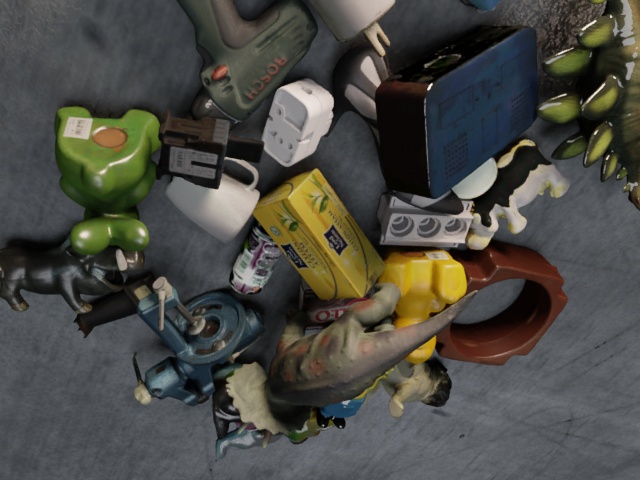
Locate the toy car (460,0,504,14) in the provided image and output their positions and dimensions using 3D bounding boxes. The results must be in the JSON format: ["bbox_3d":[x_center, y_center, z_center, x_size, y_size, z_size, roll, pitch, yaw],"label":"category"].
[{"bbox_3d":[0.178,-0.318,0.569,0.109,0.103,0.161,-32,122,12],"label":"toy car"}]

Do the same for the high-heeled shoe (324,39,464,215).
[{"bbox_3d":[0.116,-0.137,0.679,0.249,0.086,0.145,29,127,-12],"label":"high-heeled shoe"}]

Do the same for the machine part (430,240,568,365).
[{"bbox_3d":[0.282,0.105,0.890,0.201,0.087,0.200,11,121,-20],"label":"machine part"}]

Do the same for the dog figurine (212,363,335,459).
[{"bbox_3d":[-0.076,0.287,0.933,0.219,0.109,0.191,-5,123,-13],"label":"dog figurine"}]

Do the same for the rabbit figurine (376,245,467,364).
[{"bbox_3d":[0.134,0.096,0.810,0.122,0.162,0.173,-6,102,-8],"label":"rabbit figurine"}]

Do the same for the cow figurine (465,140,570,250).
[{"bbox_3d":[0.264,-0.062,0.782,0.167,0.068,0.098,-43,116,14],"label":"cow figurine"}]

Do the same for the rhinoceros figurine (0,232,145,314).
[{"bbox_3d":[-0.337,0.037,0.731,0.190,0.073,0.112,-3,114,-7],"label":"rhinoceros figurine"}]

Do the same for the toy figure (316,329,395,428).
[{"bbox_3d":[0.046,0.226,0.883,0.082,0.089,0.180,-2,128,-45],"label":"toy figure"}]

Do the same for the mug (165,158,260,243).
[{"bbox_3d":[-0.137,-0.064,0.693,0.107,0.081,0.109,31,119,-18],"label":"mug"}]

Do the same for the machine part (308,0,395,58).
[{"bbox_3d":[0.001,-0.294,0.550,0.079,0.079,0.243,-36,113,13],"label":"machine part"}]

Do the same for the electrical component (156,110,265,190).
[{"bbox_3d":[-0.127,-0.100,0.624,0.119,0.048,0.074,12,136,-14],"label":"electrical component"}]

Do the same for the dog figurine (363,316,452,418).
[{"bbox_3d":[0.165,0.216,0.954,0.190,0.121,0.172,0,105,-45],"label":"dog figurine"}]

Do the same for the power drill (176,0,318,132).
[{"bbox_3d":[-0.134,-0.218,0.587,0.232,0.086,0.207,-33,120,16],"label":"power drill"}]

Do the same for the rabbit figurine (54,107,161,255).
[{"bbox_3d":[-0.247,-0.052,0.651,0.121,0.159,0.170,-6,141,-19],"label":"rabbit figurine"}]

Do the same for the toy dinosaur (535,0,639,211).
[{"bbox_3d":[0.368,-0.200,0.653,0.198,0.105,0.470,-36,126,-8],"label":"toy dinosaur"}]

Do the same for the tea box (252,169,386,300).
[{"bbox_3d":[-0.001,-0.002,0.719,0.169,0.068,0.098,51,147,-18],"label":"tea box"}]

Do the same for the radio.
[{"bbox_3d":[0.166,-0.156,0.627,0.229,0.073,0.130,-37,128,-30],"label":"radio"}]

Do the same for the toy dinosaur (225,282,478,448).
[{"bbox_3d":[0.012,0.168,0.721,0.131,0.192,0.405,46,136,-12],"label":"toy dinosaur"}]

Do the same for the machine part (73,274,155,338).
[{"bbox_3d":[-0.296,0.100,0.799,0.139,0.039,0.084,-25,134,4],"label":"machine part"}]

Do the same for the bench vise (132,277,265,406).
[{"bbox_3d":[-0.200,0.141,0.784,0.224,0.129,0.240,-24,139,-2],"label":"bench vise"}]
